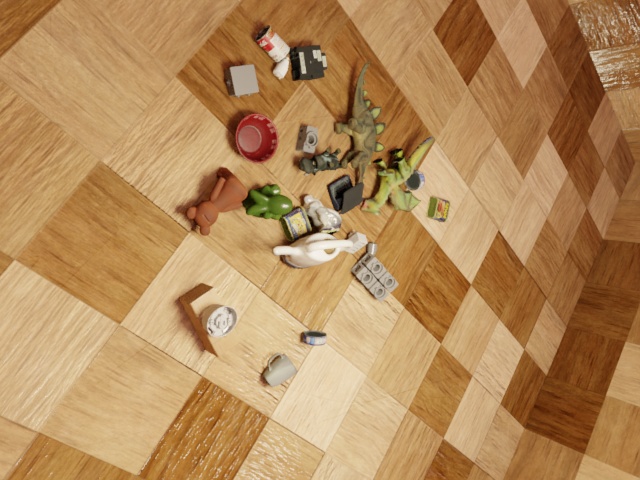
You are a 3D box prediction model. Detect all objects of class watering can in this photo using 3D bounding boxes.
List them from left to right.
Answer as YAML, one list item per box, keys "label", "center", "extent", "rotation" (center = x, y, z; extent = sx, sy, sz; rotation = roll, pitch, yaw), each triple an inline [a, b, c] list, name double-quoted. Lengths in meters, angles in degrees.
- label: "watering can"
  center: [-0.053, 0.036, 1.741]
  extent: [0.348, 0.105, 0.222]
  rotation: [-4, -11, -36]

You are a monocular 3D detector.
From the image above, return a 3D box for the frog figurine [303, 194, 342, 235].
- label: "frog figurine"
  center: [0.006, -0.093, 1.842]
  extent: [0.122, 0.161, 0.136]
  rotation: [-20, -12, 5]

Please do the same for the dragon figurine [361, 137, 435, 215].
- label: "dragon figurine"
  center: [0.332, -0.231, 2.062]
  extent: [0.413, 0.239, 0.123]
  rotation: [-28, 23, -17]
